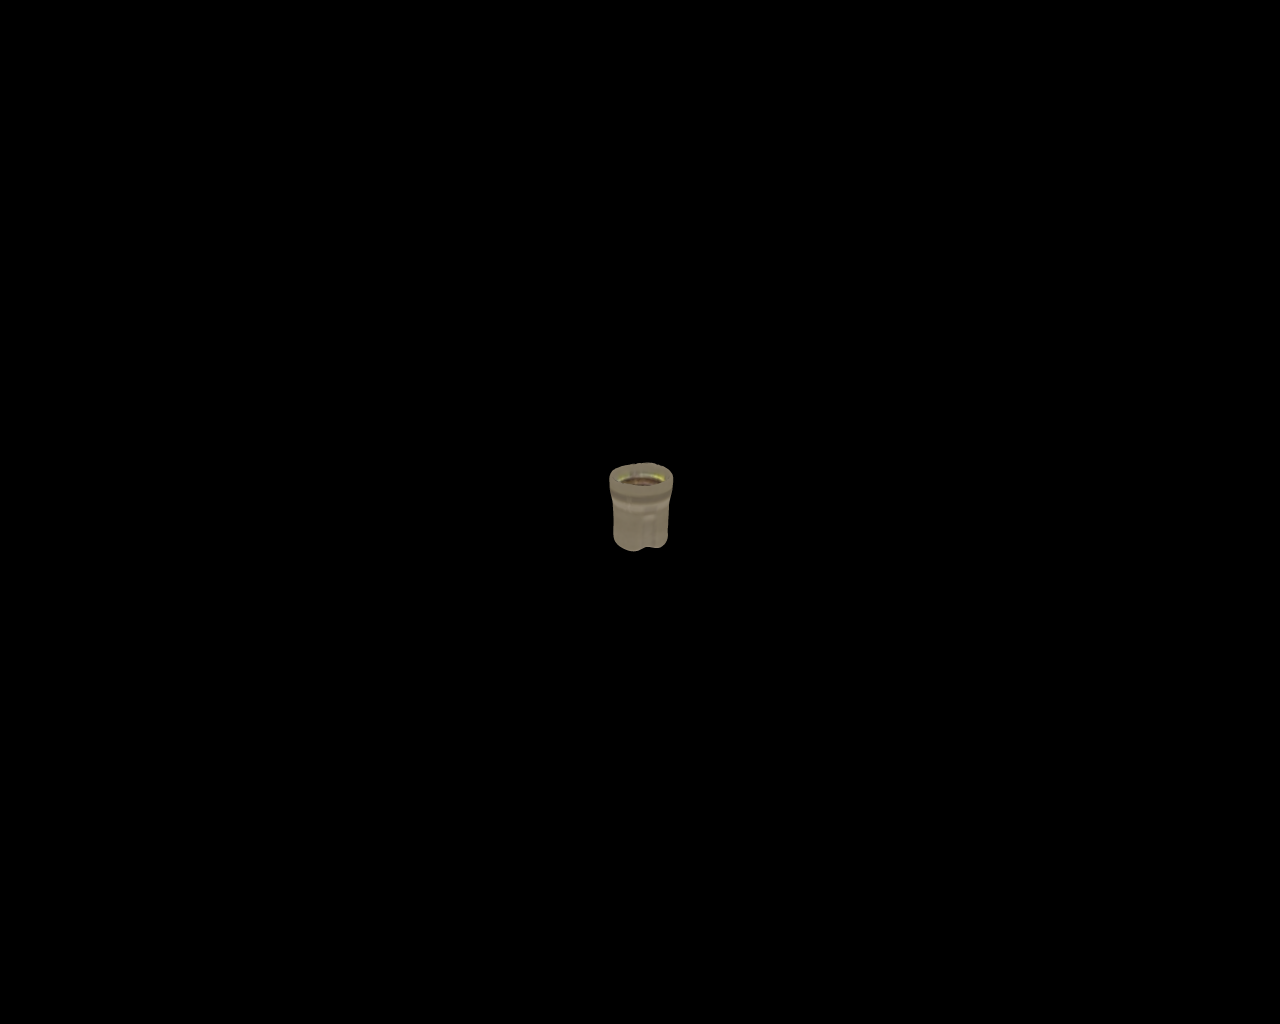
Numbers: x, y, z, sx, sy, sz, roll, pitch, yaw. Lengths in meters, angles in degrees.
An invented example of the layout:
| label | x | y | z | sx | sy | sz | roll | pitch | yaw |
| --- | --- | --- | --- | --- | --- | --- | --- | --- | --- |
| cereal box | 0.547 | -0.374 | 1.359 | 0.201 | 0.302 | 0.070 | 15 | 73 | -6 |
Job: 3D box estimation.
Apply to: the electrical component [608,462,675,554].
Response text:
| label | x | y | z | sx | sy | sz | roll | pitch | yaw |
| --- | --- | --- | --- | --- | --- | --- | --- | --- | --- |
| electrical component | 0.001 | -0.003 | 0.650 | 0.040 | 0.046 | 0.040 | 0 | 22 | 0 |
